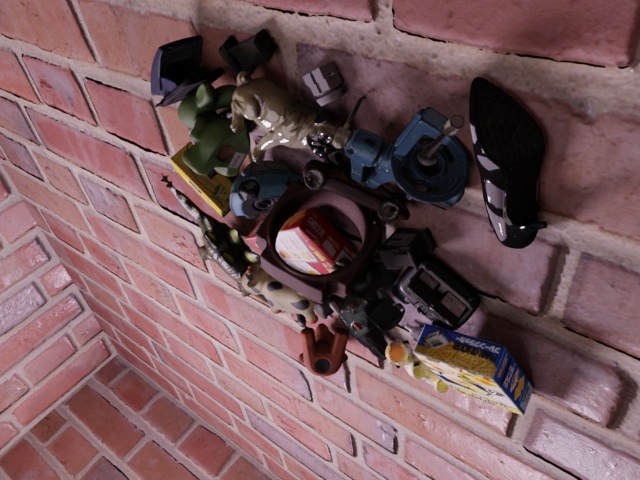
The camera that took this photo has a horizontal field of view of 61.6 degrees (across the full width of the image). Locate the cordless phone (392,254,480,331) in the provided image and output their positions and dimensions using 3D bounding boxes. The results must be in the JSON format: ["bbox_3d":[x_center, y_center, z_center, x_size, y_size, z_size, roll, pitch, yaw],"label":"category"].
[{"bbox_3d":[0.209,0.118,1.043,0.147,0.089,0.184,41,158,6],"label":"cordless phone"}]

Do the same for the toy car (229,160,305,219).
[{"bbox_3d":[-0.110,-0.114,1.101,0.109,0.162,0.103,94,163,-64],"label":"toy car"}]

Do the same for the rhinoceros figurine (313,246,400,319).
[{"bbox_3d":[0.068,0.087,1.055,0.112,0.190,0.073,61,156,6],"label":"rhinoceros figurine"}]

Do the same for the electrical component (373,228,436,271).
[{"bbox_3d":[0.145,0.016,0.992,0.119,0.075,0.047,5,130,50],"label":"electrical component"}]

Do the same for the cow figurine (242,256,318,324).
[{"bbox_3d":[-0.093,0.110,1.217,0.195,0.085,0.127,13,142,24],"label":"cow figurine"}]

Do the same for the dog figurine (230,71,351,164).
[{"bbox_3d":[-0.048,-0.224,0.934,0.191,0.121,0.172,-2,137,38],"label":"dog figurine"}]

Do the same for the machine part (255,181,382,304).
[{"bbox_3d":[-0.002,-0.003,0.994,0.202,0.201,0.087,30,161,11],"label":"machine part"}]

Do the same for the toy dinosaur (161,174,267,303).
[{"bbox_3d":[-0.234,0.020,1.355,0.471,0.105,0.198,45,163,-10],"label":"toy dinosaur"}]

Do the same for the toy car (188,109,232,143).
[{"bbox_3d":[-0.217,-0.231,1.151,0.202,0.056,0.073,-3,117,49],"label":"toy car"}]

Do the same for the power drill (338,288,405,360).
[{"bbox_3d":[0.110,0.168,1.182,0.232,0.086,0.207,49,164,2],"label":"power drill"}]

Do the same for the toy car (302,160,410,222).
[{"bbox_3d":[0.065,-0.088,0.930,0.202,0.089,0.053,24,105,9],"label":"toy car"}]

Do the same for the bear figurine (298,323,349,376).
[{"bbox_3d":[0.009,0.251,1.335,0.120,0.196,0.131,2,104,0],"label":"bear figurine"}]

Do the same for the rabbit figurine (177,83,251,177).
[{"bbox_3d":[-0.218,-0.225,1.026,0.170,0.121,0.159,49,128,24],"label":"rabbit figurine"}]

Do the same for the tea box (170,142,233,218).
[{"bbox_3d":[-0.267,-0.139,1.268,0.169,0.068,0.098,46,169,3],"label":"tea box"}]

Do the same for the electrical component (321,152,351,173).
[{"bbox_3d":[0.040,-0.120,1.007,0.063,0.021,0.094,-3,125,50],"label":"electrical component"}]

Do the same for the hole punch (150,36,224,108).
[{"bbox_3d":[-0.268,-0.324,1.041,0.116,0.142,0.092,-23,104,46],"label":"hole punch"}]

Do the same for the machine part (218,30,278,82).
[{"bbox_3d":[-0.131,-0.331,0.959,0.139,0.039,0.084,2,122,50],"label":"machine part"}]

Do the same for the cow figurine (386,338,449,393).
[{"bbox_3d":[0.205,0.259,1.159,0.167,0.068,0.098,32,173,-14],"label":"cow figurine"}]

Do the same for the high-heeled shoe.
[{"bbox_3d":[0.255,-0.103,0.768,0.145,0.086,0.248,-168,57,-86],"label":"high-heeled shoe"}]

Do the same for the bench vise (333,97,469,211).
[{"bbox_3d":[0.132,-0.133,0.782,0.224,0.129,0.240,37,165,0],"label":"bench vise"}]
